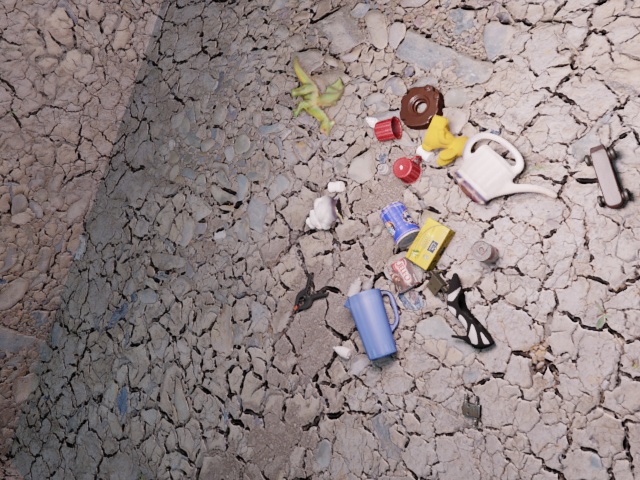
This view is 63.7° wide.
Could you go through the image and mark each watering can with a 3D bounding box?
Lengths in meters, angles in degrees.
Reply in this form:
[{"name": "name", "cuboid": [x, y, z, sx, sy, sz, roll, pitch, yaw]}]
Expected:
[{"name": "watering can", "cuboid": [0.602, -0.206, 1.743, 0.222, 0.104, 0.352, -46, 66, 17]}]

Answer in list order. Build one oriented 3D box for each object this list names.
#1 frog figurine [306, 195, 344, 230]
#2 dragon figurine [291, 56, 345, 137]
[{"name": "frog figurine", "cuboid": [0.006, -0.106, 2.098, 0.159, 0.123, 0.137, -16, 91, 18]}, {"name": "dragon figurine", "cuboid": [-0.006, -0.647, 2.257, 0.242, 0.121, 0.415, -6, 77, 14]}]
